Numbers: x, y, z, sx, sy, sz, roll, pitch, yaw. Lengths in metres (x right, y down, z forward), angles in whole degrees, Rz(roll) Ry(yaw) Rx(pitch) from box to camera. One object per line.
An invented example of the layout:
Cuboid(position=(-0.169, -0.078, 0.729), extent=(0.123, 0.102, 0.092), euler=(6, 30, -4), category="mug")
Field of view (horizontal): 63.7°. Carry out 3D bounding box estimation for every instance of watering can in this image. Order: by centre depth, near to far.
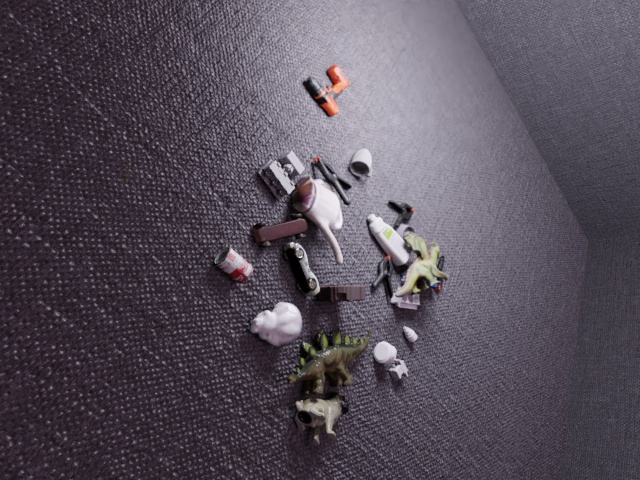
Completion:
Cuboid(position=(0.006, -0.092, 1.834), extent=(0.222, 0.103, 0.356), euler=(30, 42, -38), category="watering can")

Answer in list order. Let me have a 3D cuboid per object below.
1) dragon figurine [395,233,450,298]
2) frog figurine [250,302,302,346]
Cuboid(position=(0.401, 0.092, 2.137), extent=(0.412, 0.120, 0.245), euler=(-7, 72, -48), category="dragon figurine")
Cuboid(position=(-0.135, 0.260, 1.615), extent=(0.158, 0.123, 0.138), euler=(27, 80, -51), category="frog figurine")
